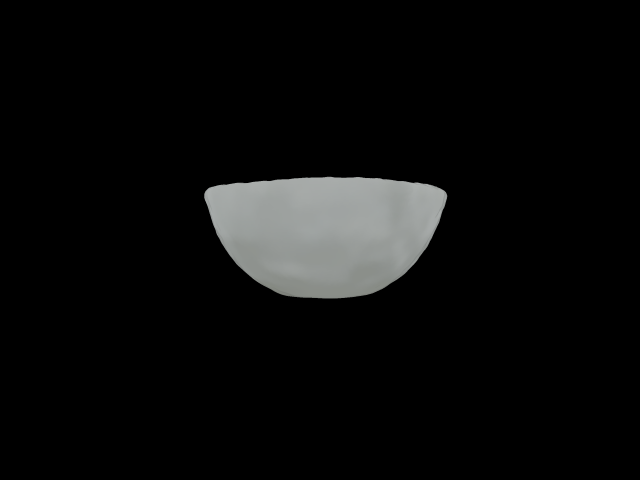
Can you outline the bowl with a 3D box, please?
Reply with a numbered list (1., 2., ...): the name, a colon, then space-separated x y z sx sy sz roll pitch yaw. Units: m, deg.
1. bowl: 0.004 0.001 0.400 0.167 0.075 0.167 0 0 0
